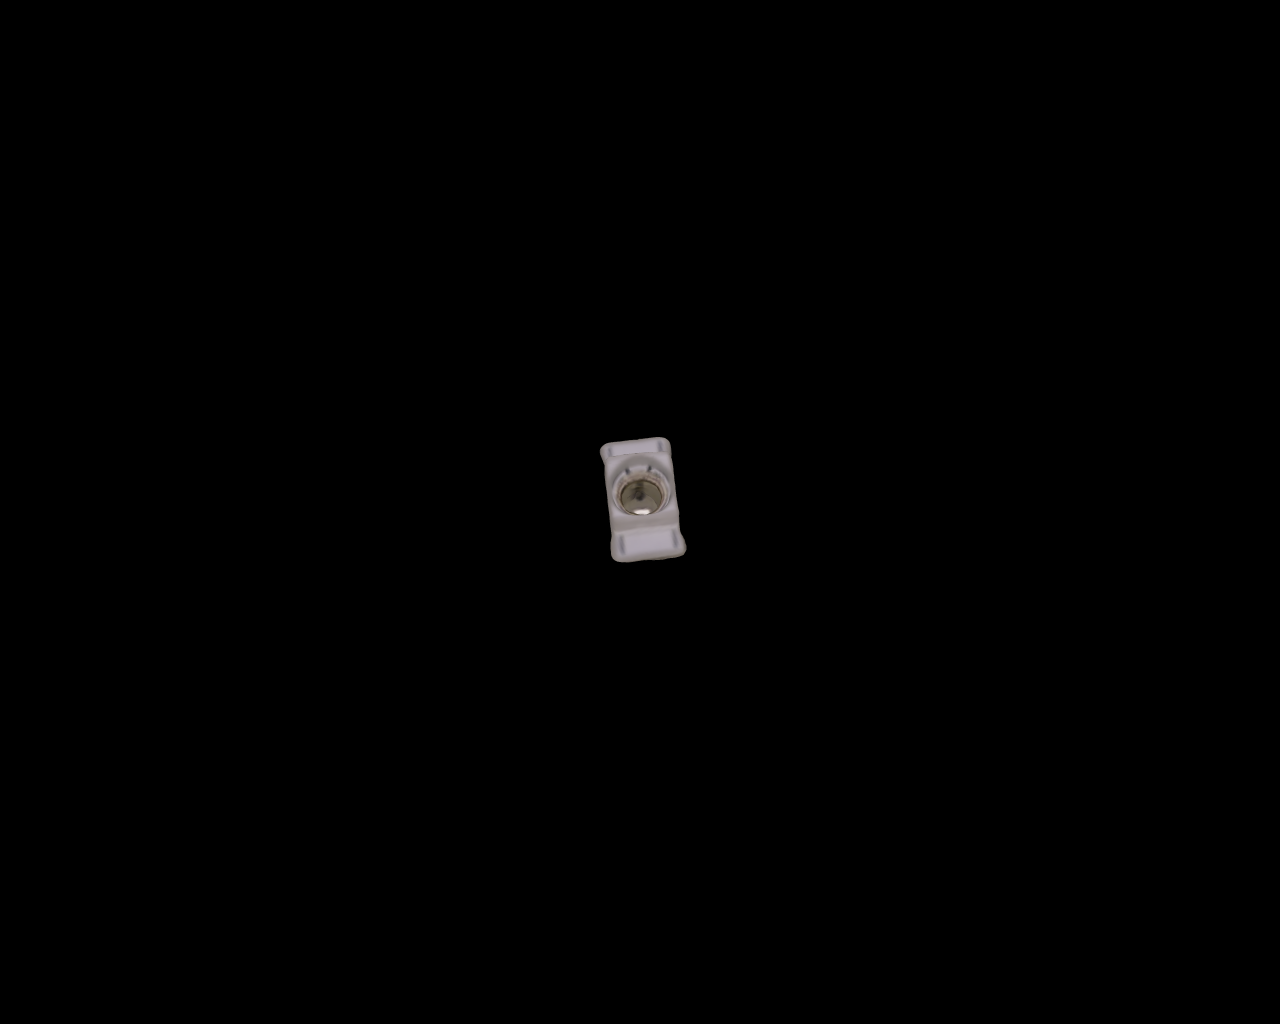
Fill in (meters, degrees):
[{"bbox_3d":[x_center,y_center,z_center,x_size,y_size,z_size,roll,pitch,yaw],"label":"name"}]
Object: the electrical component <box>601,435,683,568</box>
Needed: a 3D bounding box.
[{"bbox_3d":[0.001,-0.003,0.650,0.042,0.081,0.063,-4,-28,-2],"label":"electrical component"}]
